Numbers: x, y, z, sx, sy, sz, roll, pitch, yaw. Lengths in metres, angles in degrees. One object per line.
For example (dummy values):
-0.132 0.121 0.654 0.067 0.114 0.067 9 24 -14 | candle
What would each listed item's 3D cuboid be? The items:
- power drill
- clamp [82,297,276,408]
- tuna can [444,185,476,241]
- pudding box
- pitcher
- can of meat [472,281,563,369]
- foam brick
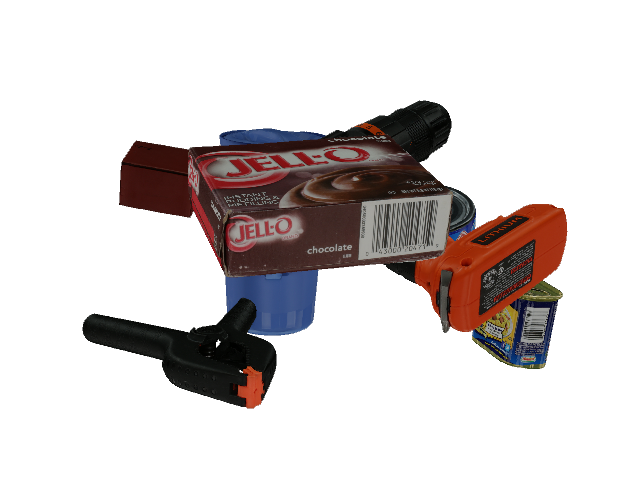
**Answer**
0.072 -0.025 0.732 0.184 0.057 0.188 -33 44 -29 | power drill
-0.089 0.090 0.911 0.164 0.036 0.210 -8 17 -33 | clamp
0.093 -0.016 0.932 0.086 0.034 0.086 -2 33 1 | tuna can
-0.003 -0.020 0.530 0.113 0.039 0.090 -3 25 -17 | pudding box
-0.057 -0.011 1.287 0.145 0.243 0.148 12 17 37 | pitcher
0.209 0.082 1.151 0.057 0.084 0.102 2 16 -22 | can of meat
-0.162 -0.063 1.096 0.078 0.051 0.053 11 31 3 | foam brick
